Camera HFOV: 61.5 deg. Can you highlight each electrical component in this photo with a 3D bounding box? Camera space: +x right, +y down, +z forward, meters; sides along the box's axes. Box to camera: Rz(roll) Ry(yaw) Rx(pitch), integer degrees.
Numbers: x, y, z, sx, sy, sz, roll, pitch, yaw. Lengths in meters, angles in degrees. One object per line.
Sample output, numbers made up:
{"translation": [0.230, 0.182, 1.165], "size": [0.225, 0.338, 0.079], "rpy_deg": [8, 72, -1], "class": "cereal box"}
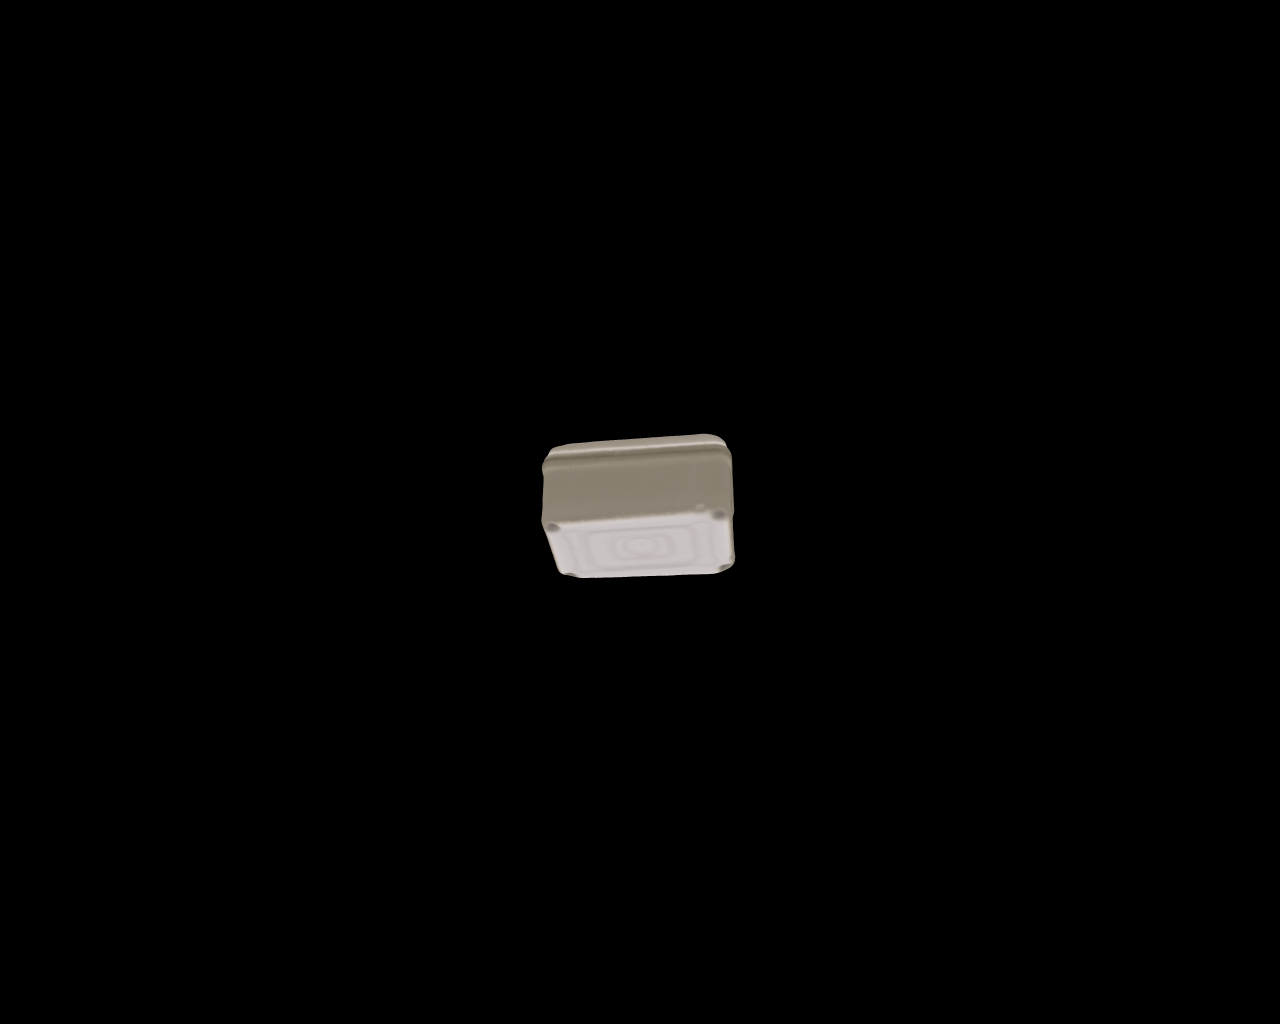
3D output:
{"translation": [0.001, -0.003, 0.650], "size": [0.113, 0.057, 0.078], "rpy_deg": [-3, -32, 5], "class": "electrical component"}
